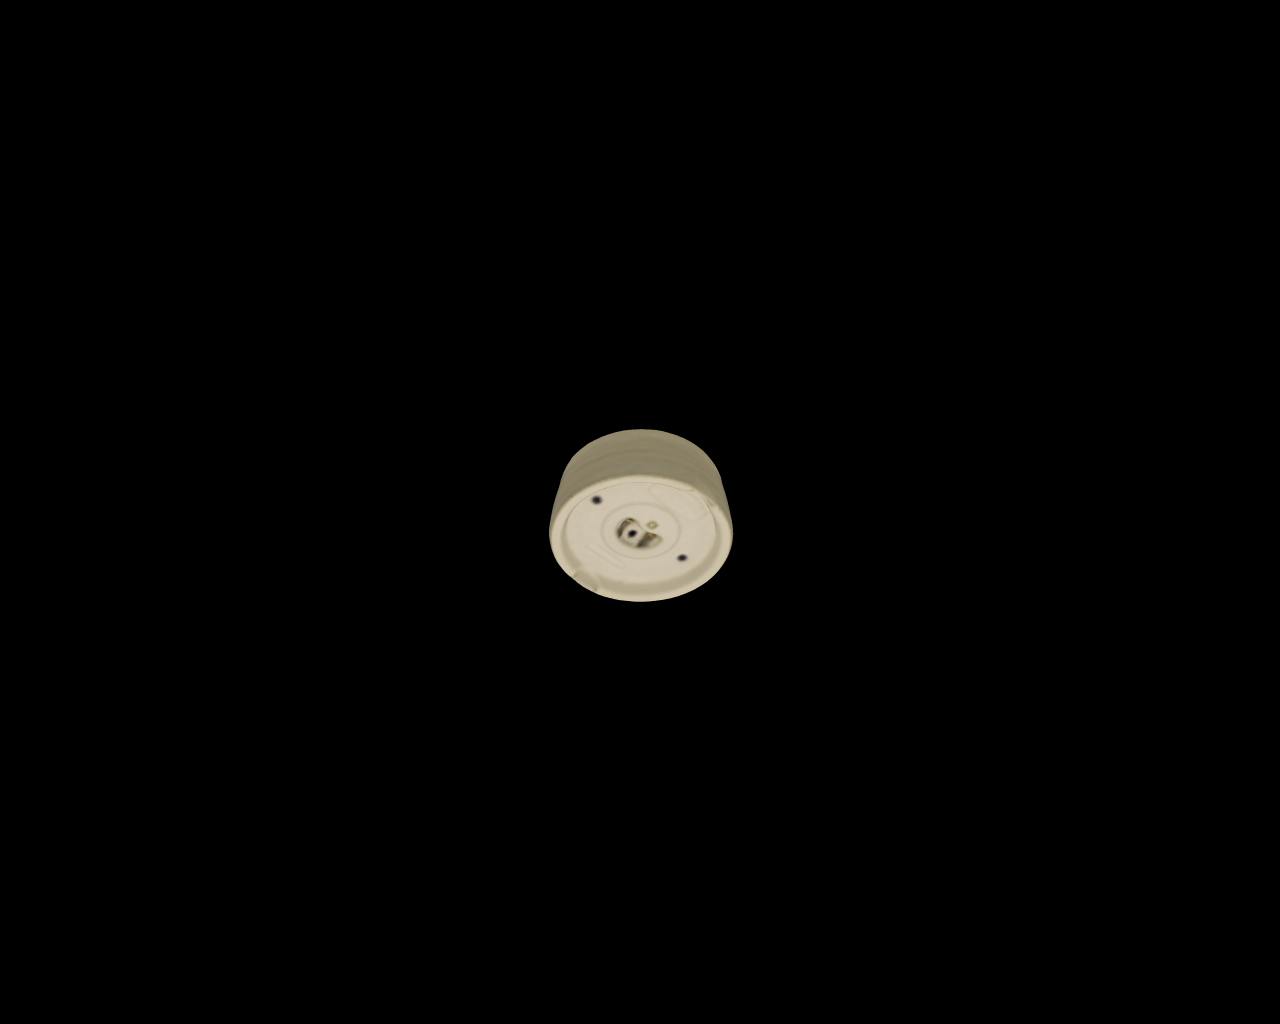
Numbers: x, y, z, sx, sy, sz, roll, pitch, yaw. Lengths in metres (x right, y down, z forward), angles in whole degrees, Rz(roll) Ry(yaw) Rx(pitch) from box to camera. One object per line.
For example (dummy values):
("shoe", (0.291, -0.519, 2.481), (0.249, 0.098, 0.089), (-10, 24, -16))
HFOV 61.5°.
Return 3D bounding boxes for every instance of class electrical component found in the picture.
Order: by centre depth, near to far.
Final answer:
("electrical component", (0.001, -0.003, 0.650), (0.108, 0.108, 0.060), (0, 44, 0))
